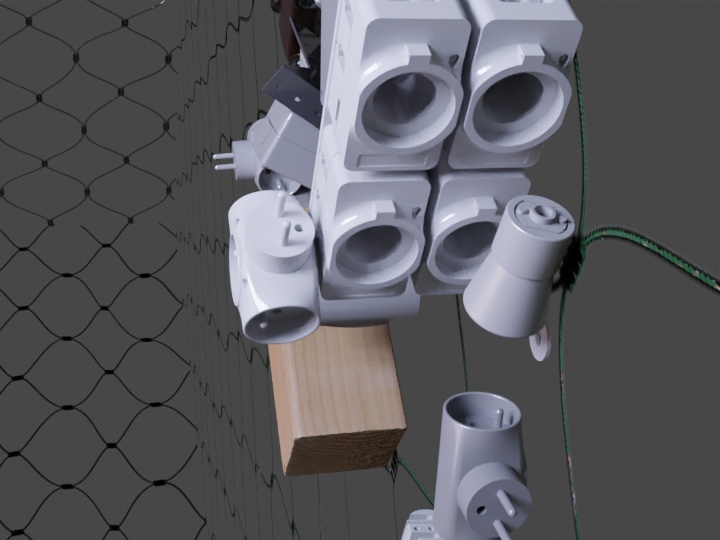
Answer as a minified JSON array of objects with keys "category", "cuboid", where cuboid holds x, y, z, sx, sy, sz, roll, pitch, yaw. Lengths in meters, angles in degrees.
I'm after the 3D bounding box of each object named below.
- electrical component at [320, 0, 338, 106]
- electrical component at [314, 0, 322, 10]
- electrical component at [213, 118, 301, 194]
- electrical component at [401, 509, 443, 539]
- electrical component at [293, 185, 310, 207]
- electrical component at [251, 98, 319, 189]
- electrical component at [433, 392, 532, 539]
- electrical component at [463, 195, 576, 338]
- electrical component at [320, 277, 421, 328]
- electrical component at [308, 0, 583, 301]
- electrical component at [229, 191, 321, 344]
[{"category":"electrical component","cuboid":[0.009,-0.163,0.769,0.108,0.056,0.108,-131,40,-69]},{"category":"electrical component","cuboid":[-0.008,-0.212,0.865,0.048,0.048,0.062,102,153,-48]},{"category":"electrical component","cuboid":[-0.099,-0.106,1.022,0.077,0.079,0.043,-108,15,-49]},{"category":"electrical component","cuboid":[0.044,0.191,0.729,0.040,0.040,0.046,-115,33,-59]},{"category":"electrical component","cuboid":[-0.054,-0.057,1.049,0.096,0.061,0.061,-108,21,-49]},{"category":"electrical component","cuboid":[-0.036,-0.104,0.925,0.061,0.096,0.061,-59,24,14]},{"category":"electrical component","cuboid":[0.070,0.119,0.589,0.079,0.044,0.077,-121,31,-64]},{"category":"electrical component","cuboid":[0.081,-0.004,0.533,0.044,0.044,0.065,-106,24,-45]},{"category":"electrical component","cuboid":[0.000,0.000,0.793,0.043,0.077,0.079,127,139,-70]},{"category":"electrical component","cuboid":[0.037,-0.064,0.564,0.186,0.105,0.060,101,161,-46]},{"category":"electrical component","cuboid":[-0.046,-0.011,0.592,0.079,0.044,0.077,107,156,-56]}]
